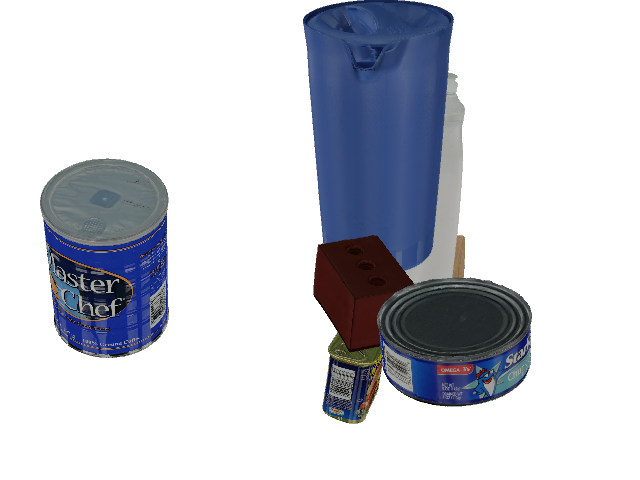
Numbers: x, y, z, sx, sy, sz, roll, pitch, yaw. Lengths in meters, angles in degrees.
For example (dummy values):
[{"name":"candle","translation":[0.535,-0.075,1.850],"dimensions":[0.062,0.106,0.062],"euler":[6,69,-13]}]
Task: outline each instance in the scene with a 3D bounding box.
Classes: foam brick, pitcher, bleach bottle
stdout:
[{"name":"foam brick","translation":[0.033,0.039,0.816],"dimensions":[0.053,0.051,0.078],"euler":[-10,35,-20]},{"name":"pitcher","translation":[0.056,-0.101,1.005],"dimensions":[0.149,0.243,0.145],"euler":[-19,32,-30]},{"name":"bleach bottle","translation":[0.129,-0.068,1.239],"dimensions":[0.068,0.251,0.103],"euler":[-2,23,-21]}]

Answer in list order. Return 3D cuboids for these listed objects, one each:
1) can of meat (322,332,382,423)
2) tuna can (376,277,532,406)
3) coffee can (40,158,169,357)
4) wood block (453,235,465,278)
[{"name":"can of meat","translation":[0.040,0.150,1.234],"dimensions":[0.057,0.084,0.102],"euler":[14,25,12]},{"name":"tuna can","translation":[0.076,0.056,0.602],"dimensions":[0.086,0.034,0.086],"euler":[-5,27,2]},{"name":"coffee can","translation":[-0.181,0.016,0.912],"dimensions":[0.102,0.140,0.103],"euler":[4,43,-3]},{"name":"wood block","translation":[0.167,0.067,1.629],"dimensions":[0.091,0.090,0.206],"euler":[4,22,11]}]
